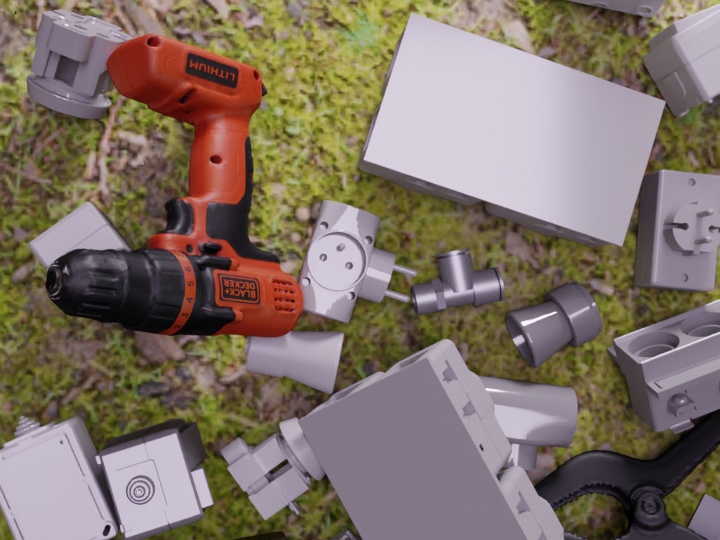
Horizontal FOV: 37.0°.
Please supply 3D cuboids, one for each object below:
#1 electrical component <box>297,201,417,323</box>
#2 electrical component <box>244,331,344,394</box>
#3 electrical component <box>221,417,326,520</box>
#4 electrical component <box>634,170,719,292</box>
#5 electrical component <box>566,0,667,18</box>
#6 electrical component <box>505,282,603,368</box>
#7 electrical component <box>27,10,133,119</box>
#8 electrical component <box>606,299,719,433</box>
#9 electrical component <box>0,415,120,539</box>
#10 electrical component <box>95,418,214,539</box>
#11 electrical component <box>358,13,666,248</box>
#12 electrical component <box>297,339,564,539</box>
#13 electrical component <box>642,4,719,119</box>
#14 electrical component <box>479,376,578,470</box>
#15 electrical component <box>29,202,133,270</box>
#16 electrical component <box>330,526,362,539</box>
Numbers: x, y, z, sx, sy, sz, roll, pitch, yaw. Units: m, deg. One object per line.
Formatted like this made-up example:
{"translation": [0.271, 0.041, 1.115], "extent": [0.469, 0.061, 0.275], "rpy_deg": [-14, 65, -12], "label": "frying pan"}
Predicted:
{"translation": [0.000, 0.000, 0.751], "extent": [0.079, 0.044, 0.077], "rpy_deg": [18, 86, -5], "label": "electrical component"}
{"translation": [-0.047, 0.058, 0.746], "extent": [0.065, 0.044, 0.044], "rpy_deg": [11, 86, -1], "label": "electrical component"}
{"translation": [-0.054, 0.134, 0.740], "extent": [0.055, 0.048, 0.066], "rpy_deg": [-36, 92, 1], "label": "electrical component"}
{"translation": [0.232, -0.028, 0.761], "extent": [0.047, 0.076, 0.083], "rpy_deg": [6, 87, -6], "label": "electrical component"}
{"translation": [0.184, -0.224, 0.754], "extent": [0.100, 0.099, 0.048], "rpy_deg": [10, 74, -5], "label": "electrical component"}
{"translation": [0.138, 0.038, 0.764], "extent": [0.055, 0.045, 0.045], "rpy_deg": [-26, 90, -7], "label": "electrical component"}
{"translation": [-0.191, -0.138, 0.725], "extent": [0.058, 0.078, 0.057], "rpy_deg": [21, 107, -2], "label": "electrical component"}
{"translation": [0.250, 0.063, 0.764], "extent": [0.121, 0.078, 0.063], "rpy_deg": [-20, 111, -6], "label": "electrical component"}
{"translation": [-0.204, 0.140, 0.715], "extent": [0.062, 0.061, 0.096], "rpy_deg": [-24, 90, -7], "label": "electrical component"}
{"translation": [-0.131, 0.136, 0.705], "extent": [0.061, 0.096, 0.061], "rpy_deg": [-17, 89, -7], "label": "electrical component"}
{"translation": [0.103, -0.093, 0.758], "extent": [0.186, 0.060, 0.105], "rpy_deg": [18, 86, -5], "label": "electrical component"}
{"translation": [0.056, 0.152, 0.718], "extent": [0.105, 0.060, 0.186], "rpy_deg": [-29, 90, 25], "label": "electrical component"}
{"translation": [0.263, -0.163, 0.777], "extent": [0.096, 0.062, 0.061], "rpy_deg": [-30, 91, -7], "label": "electrical component"}
{"translation": [0.108, 0.117, 0.758], "extent": [0.077, 0.043, 0.079], "rpy_deg": [7, 87, -6], "label": "electrical component"}
{"translation": [-0.171, 0.002, 0.713], "extent": [0.047, 0.083, 0.075], "rpy_deg": [-37, 92, -6], "label": "electrical component"}
{"translation": [-0.012, 0.208, 0.735], "extent": [0.066, 0.055, 0.048], "rpy_deg": [-40, 92, -6], "label": "electrical component"}
